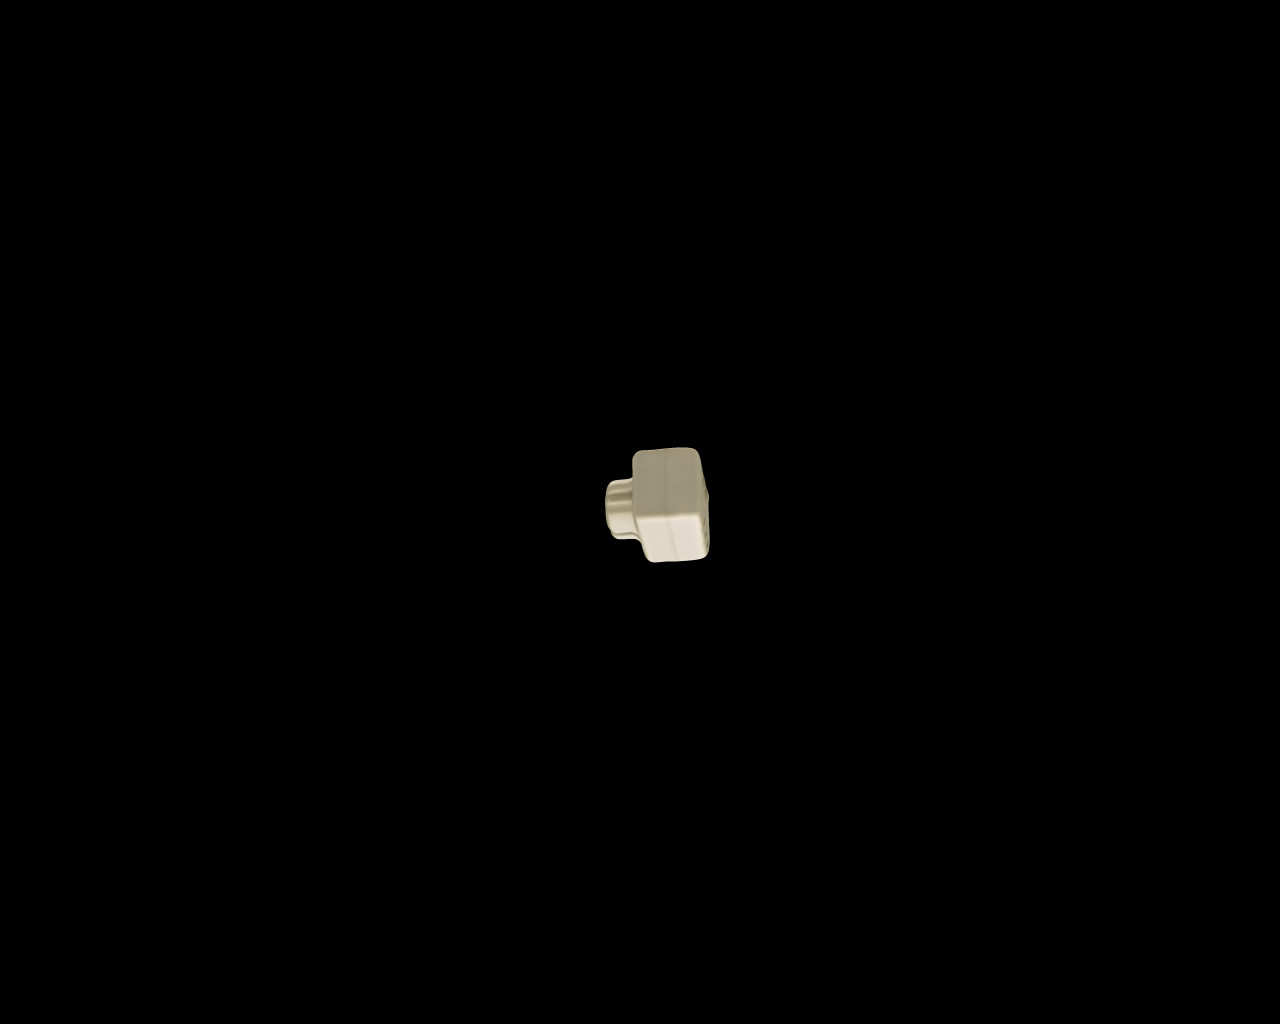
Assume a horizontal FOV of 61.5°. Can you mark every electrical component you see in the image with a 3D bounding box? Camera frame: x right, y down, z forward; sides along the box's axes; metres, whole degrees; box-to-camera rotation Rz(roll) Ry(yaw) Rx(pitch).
[{"bbox_3d":[0.001,-0.003,0.650,0.077,0.047,0.065,-3,-26,7],"label":"electrical component"}]
